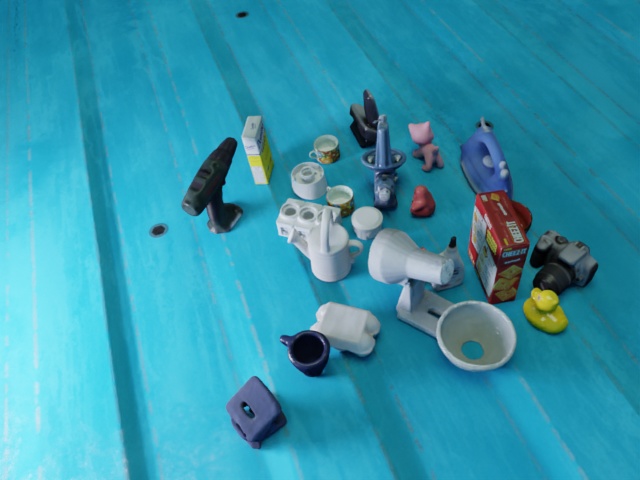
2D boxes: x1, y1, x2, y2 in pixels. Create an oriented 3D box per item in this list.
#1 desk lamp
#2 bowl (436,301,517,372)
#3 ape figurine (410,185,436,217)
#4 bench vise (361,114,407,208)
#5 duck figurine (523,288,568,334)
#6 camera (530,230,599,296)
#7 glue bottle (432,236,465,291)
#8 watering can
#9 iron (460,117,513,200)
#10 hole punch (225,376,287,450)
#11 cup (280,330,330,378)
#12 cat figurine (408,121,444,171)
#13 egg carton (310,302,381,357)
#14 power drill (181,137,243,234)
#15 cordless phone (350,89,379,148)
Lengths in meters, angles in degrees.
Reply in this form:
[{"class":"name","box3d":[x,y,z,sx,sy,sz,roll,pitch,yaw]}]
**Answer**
[{"class":"desk lamp","box3d":[0.213,0.088,1.261,0.202,0.214,0.118,26,58,25]},{"class":"bowl","box3d":[0.332,0.218,1.231,0.167,0.075,0.167,-3,51,4]},{"class":"ape figurine","box3d":[0.265,-0.108,1.495,0.076,0.092,0.078,34,62,29]},{"class":"bench vise","box3d":[0.179,-0.204,1.500,0.121,0.220,0.207,-15,51,-6]},{"class":"duck figurine","box3d":[0.502,0.149,1.260,0.078,0.086,0.104,-31,54,-18]},{"class":"camera","box3d":[0.544,0.058,1.320,0.137,0.101,0.142,-36,55,-21]},{"class":"glue bottle","box3d":[0.297,0.049,1.309,0.078,0.173,0.037,-20,51,-9]},{"class":"watering can","box3d":[0.012,0.007,1.364,0.173,0.194,0.100,-13,50,-4]},{"class":"iron","box3d":[0.459,-0.201,1.517,0.118,0.142,0.258,-11,50,-2]},{"class":"hole punch","box3d":[-0.133,0.351,1.166,0.101,0.091,0.108,-34,55,-20]},{"class":"cup","box3d":[-0.032,0.250,1.234,0.117,0.095,0.092,19,56,21]},{"class":"cat figurine","box3d":[0.299,-0.276,1.612,0.067,0.118,0.127,-21,51,-10]},{"class":"egg carton","box3d":[0.056,0.200,1.281,0.150,0.069,0.107,11,53,15]},{"class":"power drill","box3d":[-0.268,-0.127,1.497,0.075,0.209,0.230,17,55,20]},{"class":"cordless phone","box3d":[0.139,-0.379,1.671,0.094,0.185,0.147,-21,51,-10]}]
